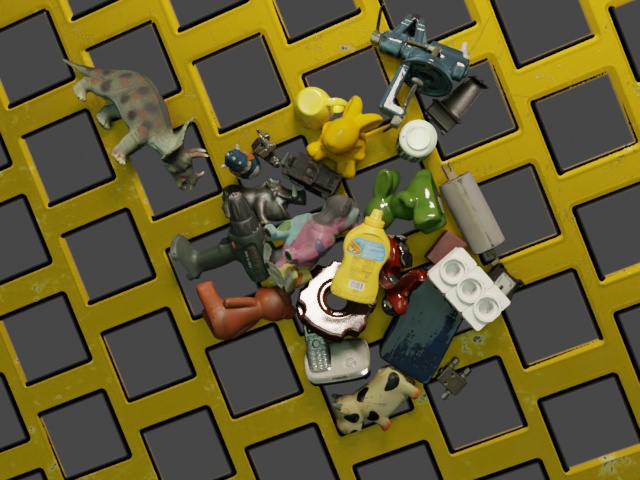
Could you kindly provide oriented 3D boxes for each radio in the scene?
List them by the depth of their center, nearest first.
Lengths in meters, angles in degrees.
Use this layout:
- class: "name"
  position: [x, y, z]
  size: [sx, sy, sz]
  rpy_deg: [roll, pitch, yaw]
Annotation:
- class: "radio"
  position: [0.229, 0.183, 1.178]
  size: [0.131, 0.073, 0.229]
  rpy_deg: [27, 93, 4]

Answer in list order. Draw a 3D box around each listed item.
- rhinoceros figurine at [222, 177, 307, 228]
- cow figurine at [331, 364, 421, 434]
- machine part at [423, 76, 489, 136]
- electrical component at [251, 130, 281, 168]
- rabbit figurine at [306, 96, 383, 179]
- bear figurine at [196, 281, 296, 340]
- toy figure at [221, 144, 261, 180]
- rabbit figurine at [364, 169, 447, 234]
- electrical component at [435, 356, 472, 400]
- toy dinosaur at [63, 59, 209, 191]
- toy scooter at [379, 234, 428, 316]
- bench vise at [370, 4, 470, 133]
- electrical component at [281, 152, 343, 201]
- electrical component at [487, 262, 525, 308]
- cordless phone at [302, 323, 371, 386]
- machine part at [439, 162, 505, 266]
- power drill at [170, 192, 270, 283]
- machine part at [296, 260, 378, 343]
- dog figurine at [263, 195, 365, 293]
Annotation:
- class: "rhinoceros figurine"
  position: [-0.125, -0.085, 1.198]
  size: [0.190, 0.073, 0.112]
  rpy_deg: [3, 82, 6]
- class: "cow figurine"
  position: [0.111, 0.354, 1.189]
  size: [0.127, 0.085, 0.195]
  rpy_deg: [42, 97, -5]
- class: "machine part"
  position: [0.298, -0.300, 1.169]
  size: [0.139, 0.039, 0.084]
  rpy_deg: [-42, 84, 7]
- class: "electrical component"
  position: [-0.117, -0.202, 1.179]
  size: [0.078, 0.102, 0.045]
  rpy_deg: [35, 102, -20]
- class: "rabbit figurine"
  position: [0.056, -0.211, 1.124]
  size: [0.122, 0.173, 0.162]
  rpy_deg: [45, 99, 5]
- class: "bear figurine"
  position: [-0.159, 0.140, 1.196]
  size: [0.196, 0.120, 0.132]
  rpy_deg: [-23, 46, -20]
- class: "toy figure"
  position: [-0.164, -0.163, 1.151]
  size: [0.058, 0.154, 0.064]
  rpy_deg: [9, 92, 6]
- class: "rabbit figurine"
  position: [0.167, -0.077, 1.153]
  size: [0.170, 0.121, 0.159]
  rpy_deg: [-17, 88, 20]
- class: "electrical component"
  position: [0.292, 0.311, 1.203]
  size: [0.063, 0.021, 0.094]
  rpy_deg: [40, 96, 2]
- class: "toy dinosaur"
  position: [-0.405, -0.290, 1.189]
  size: [0.192, 0.131, 0.405]
  rpy_deg: [-32, 85, -7]
- class: "toy scooter"
  position: [0.168, 0.060, 1.128]
  size: [0.075, 0.135, 0.184]
  rpy_deg: [3, 66, -29]
- class: "bench vise"
  position: [0.184, -0.347, 1.121]
  size: [0.224, 0.129, 0.240]
  rpy_deg: [27, 79, -2]
- class: "electrical component"
  position: [-0.020, -0.139, 1.159]
  size: [0.134, 0.115, 0.058]
  rpy_deg: [28, 86, 0]
- class: "electrical component"
  position: [0.376, 0.114, 1.164]
  size: [0.075, 0.048, 0.119]
  rpy_deg: [40, 84, 0]
- class: "cordless phone"
  position: [0.032, 0.222, 1.192]
  size: [0.147, 0.088, 0.184]
  rpy_deg: [-11, 85, 5]
- class: "machine part"
  position: [0.327, -0.058, 1.157]
  size: [0.079, 0.079, 0.243]
  rpy_deg: [-28, 90, 5]
- class: "power drill"
  position: [-0.215, 0.005, 1.164]
  size: [0.207, 0.086, 0.231]
  rpy_deg: [-16, 128, 11]
- class: "machine part"
  position: [0.036, 0.131, 1.166]
  size: [0.179, 0.056, 0.179]
  rpy_deg: [1, 68, -3]
- class: "dog figurine"
  position: [-0.002, -0.003, 1.137]
  size: [0.219, 0.191, 0.109]
  rpy_deg: [-26, 55, -27]
